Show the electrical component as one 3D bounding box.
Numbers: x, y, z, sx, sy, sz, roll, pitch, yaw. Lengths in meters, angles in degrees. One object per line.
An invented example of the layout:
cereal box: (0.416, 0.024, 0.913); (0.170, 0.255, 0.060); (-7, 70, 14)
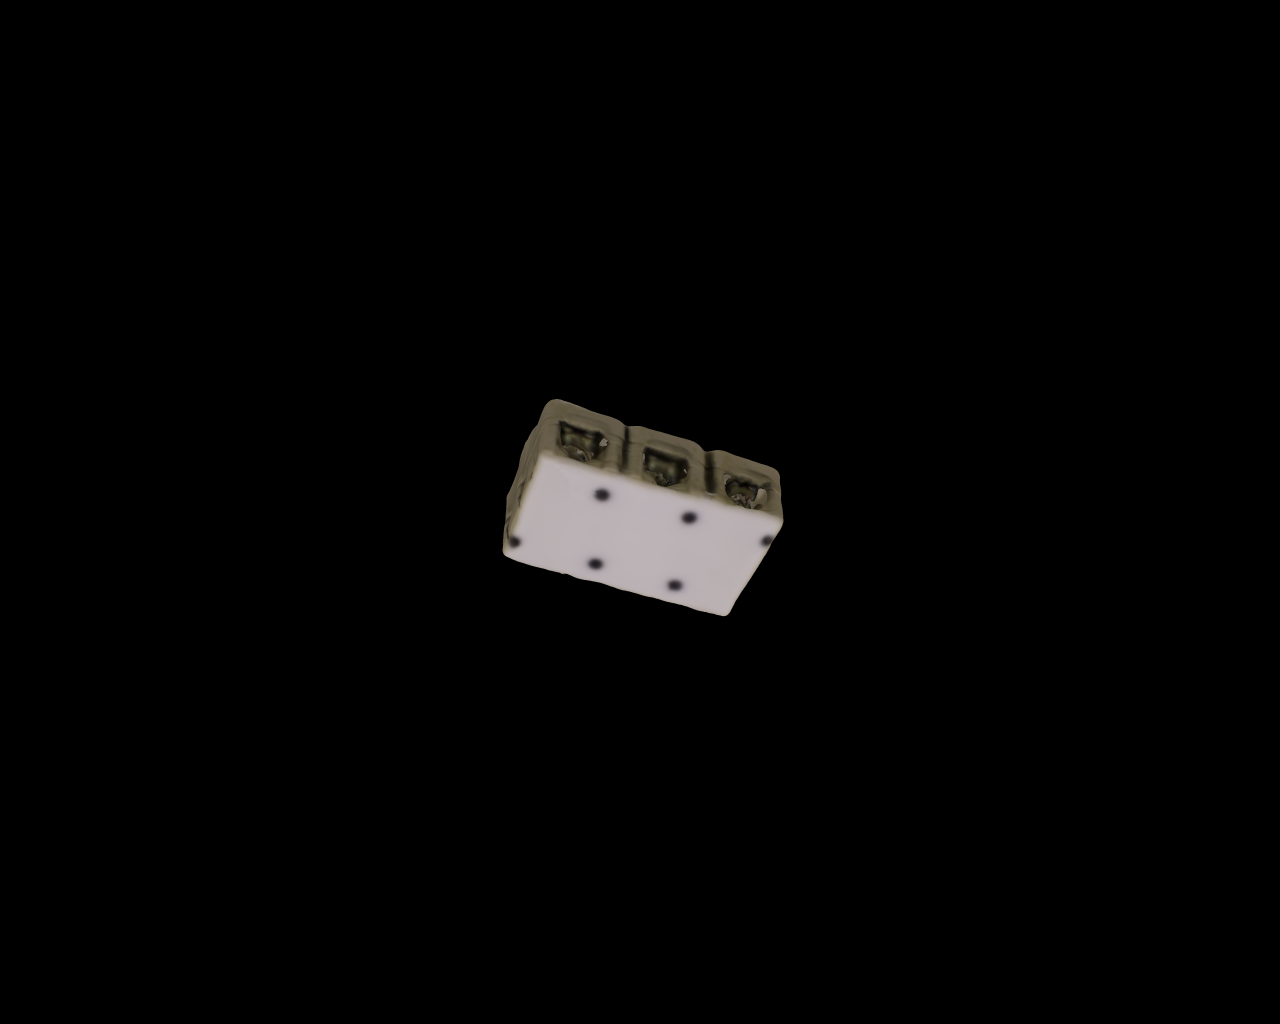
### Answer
electrical component: (0.001, -0.003, 0.650); (0.150, 0.089, 0.062); (17, 39, -14)
